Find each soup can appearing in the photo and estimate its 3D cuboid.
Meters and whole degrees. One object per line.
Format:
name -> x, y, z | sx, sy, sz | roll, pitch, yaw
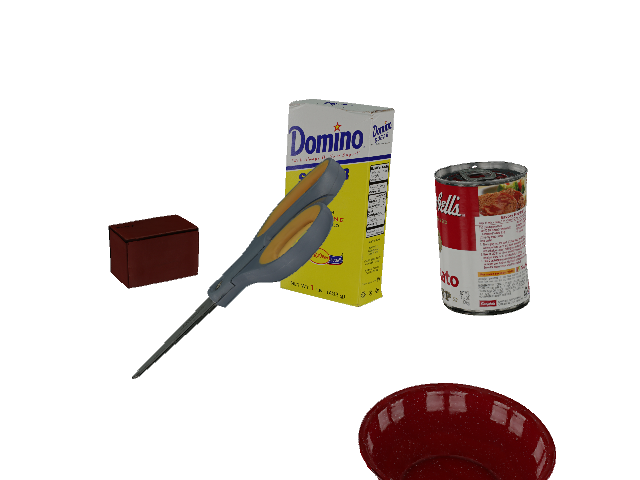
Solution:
soup can -> 0.122, -0.003, 0.797 | 0.068, 0.102, 0.068 | -5, 16, 1

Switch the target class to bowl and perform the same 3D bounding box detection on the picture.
bowl -> 0.111, 0.187, 0.889 | 0.162, 0.055, 0.162 | 0, 29, 0

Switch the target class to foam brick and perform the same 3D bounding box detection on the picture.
foam brick -> -0.167, 0.010, 1.071 | 0.078, 0.051, 0.053 | -11, 22, -28

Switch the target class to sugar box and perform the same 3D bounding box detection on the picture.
sugar box -> 0.013, -0.036, 0.967 | 0.093, 0.176, 0.048 | 11, 17, 34

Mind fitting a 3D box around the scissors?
scissors -> -0.053, 0.032, 0.656 | 0.016, 0.202, 0.096 | 38, 9, -18
